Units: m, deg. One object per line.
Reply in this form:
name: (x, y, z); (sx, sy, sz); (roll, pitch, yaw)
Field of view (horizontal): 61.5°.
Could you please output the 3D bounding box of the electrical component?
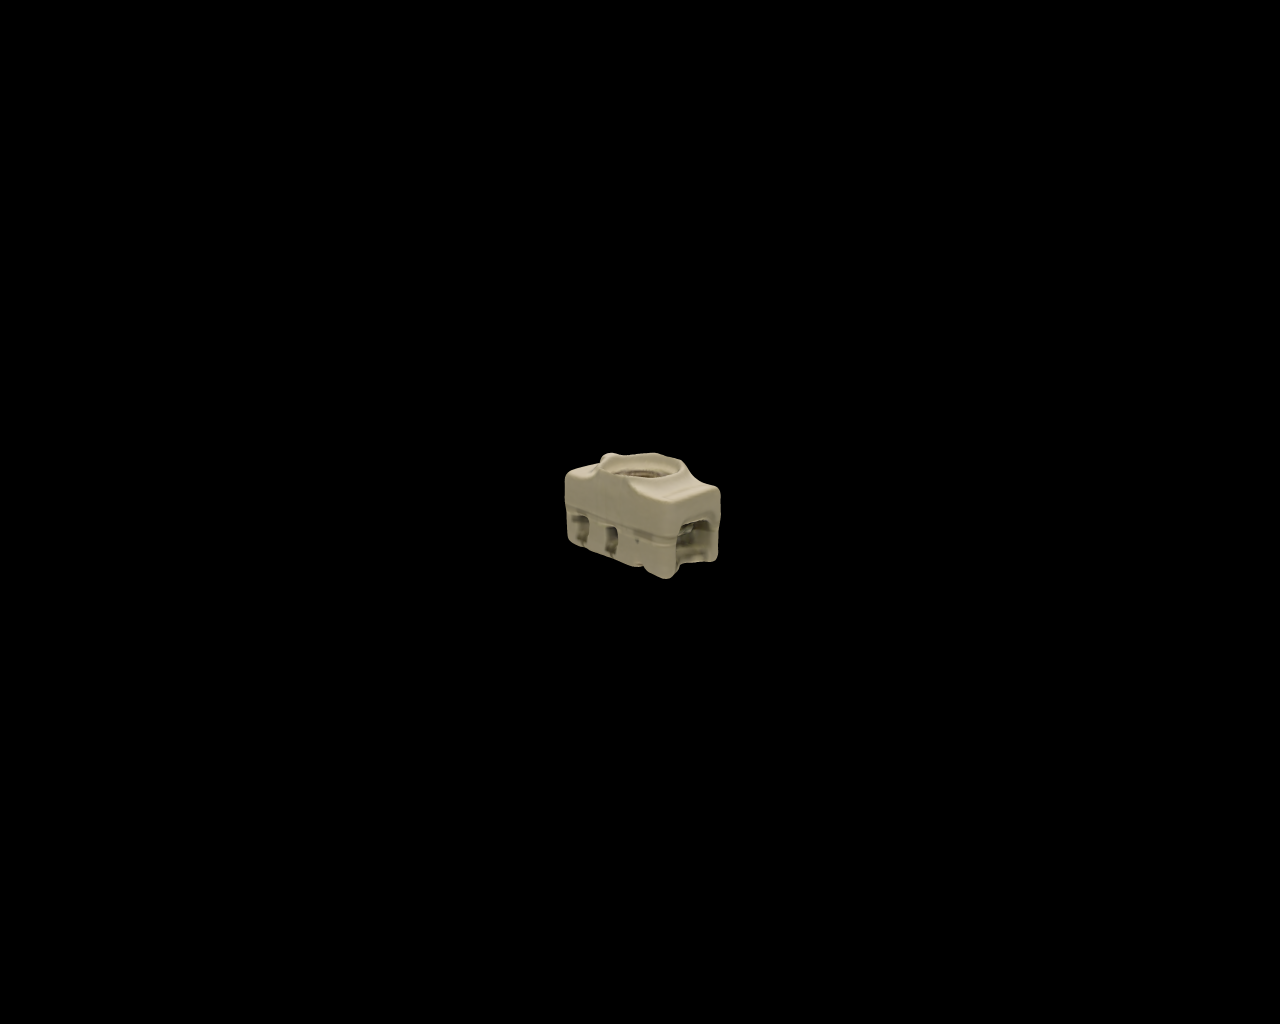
electrical component: (0.001, -0.003, 0.650); (0.050, 0.055, 0.089); (-18, 26, -41)
